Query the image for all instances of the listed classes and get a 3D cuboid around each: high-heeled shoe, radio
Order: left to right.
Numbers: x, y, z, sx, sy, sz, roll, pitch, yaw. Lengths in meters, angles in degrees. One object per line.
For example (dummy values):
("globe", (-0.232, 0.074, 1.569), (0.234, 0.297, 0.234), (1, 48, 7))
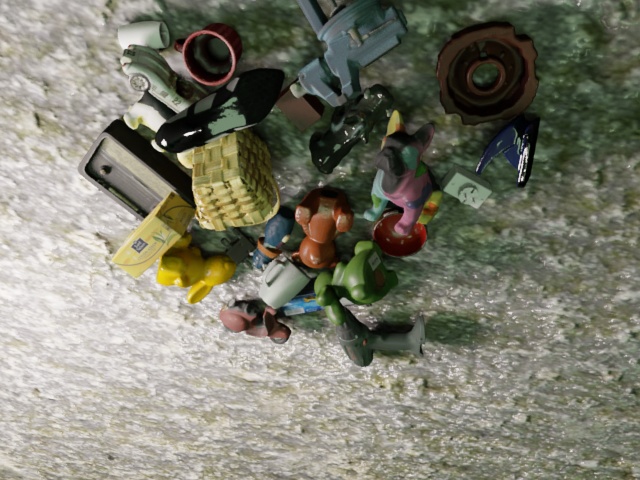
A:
("radio", (-0.371, -0.124, 1.113), (0.131, 0.073, 0.229), (-37, 113, 28))
("high-heeled shoe", (-0.179, -0.231, 0.965), (0.145, 0.249, 0.086), (2, 125, 48))

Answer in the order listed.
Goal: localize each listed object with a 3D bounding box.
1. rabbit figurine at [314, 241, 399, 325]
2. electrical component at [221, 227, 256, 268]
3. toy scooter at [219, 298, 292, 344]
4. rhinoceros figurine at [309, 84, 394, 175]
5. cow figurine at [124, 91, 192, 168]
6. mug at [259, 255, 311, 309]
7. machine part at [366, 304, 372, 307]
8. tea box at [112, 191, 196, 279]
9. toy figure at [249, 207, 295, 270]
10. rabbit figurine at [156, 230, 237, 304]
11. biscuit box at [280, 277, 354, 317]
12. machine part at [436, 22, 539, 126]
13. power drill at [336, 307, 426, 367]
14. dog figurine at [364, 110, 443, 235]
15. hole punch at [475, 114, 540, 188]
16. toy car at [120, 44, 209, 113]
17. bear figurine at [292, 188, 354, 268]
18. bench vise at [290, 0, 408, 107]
("rabbit figurine", (0.056, 0.102, 1.123), (0.170, 0.159, 0.121), (-18, 119, 42))
("electrical component", (-0.176, 0.019, 1.207), (0.063, 0.021, 0.094), (-41, 113, -1))
("toy scooter", (-0.153, 0.182, 1.279), (0.184, 0.075, 0.135), (18, 144, 4))
("rhinoceros figurine", (0.053, -0.204, 0.978), (0.073, 0.112, 0.190), (40, 114, -15))
("cow figurine", (-0.286, -0.220, 1.043), (0.167, 0.068, 0.098), (40, 114, -20))
("mug", (-0.089, 0.096, 1.192), (0.107, 0.081, 0.109), (-51, 144, 0))
("machine part", (0.119, 0.073, 1.195), (0.039, 0.084, 0.138), (15, 123, 38))
("tea box", (-0.336, -0.009, 1.090), (0.068, 0.098, 0.169), (41, 123, -21))
("toy figure", (-0.102, 0.002, 1.171), (0.058, 0.064, 0.154), (12, 124, -27))
("rabbit figurine", (-0.279, 0.072, 1.219), (0.173, 0.122, 0.162), (4, 130, -19))
("biscuit box", (0.001, 0.123, 1.245), (0.203, 0.063, 0.059), (-12, 123, 16))
("machine part", (0.286, -0.286, 0.927), (0.179, 0.056, 0.179), (4, 125, 6))
("power drill", (0.144, 0.225, 1.267), (0.207, 0.086, 0.231), (-8, 138, 3))
("dog figurine", (0.164, -0.128, 0.978), (0.109, 0.191, 0.219), (33, 134, 31))
("hole punch", (0.340, -0.166, 0.964), (0.092, 0.142, 0.115), (18, 118, 25))
("toy car", (-0.267, -0.273, 0.968), (0.056, 0.073, 0.201), (-29, 136, 29))
("bear figurine", (-0.001, -0.005, 1.119), (0.120, 0.132, 0.195), (13, 119, -2))
("bench vise", (0.015, -0.350, 0.886), (0.224, 0.129, 0.240), (-27, 97, 34))
